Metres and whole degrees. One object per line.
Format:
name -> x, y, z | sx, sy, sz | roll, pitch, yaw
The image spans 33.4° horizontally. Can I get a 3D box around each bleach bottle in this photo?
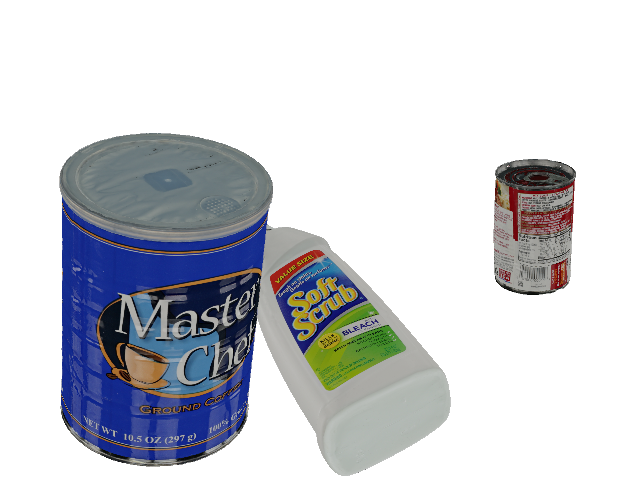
bleach bottle -> -0.006, 0.062, 0.812 | 0.102, 0.068, 0.251 | -25, 39, -15

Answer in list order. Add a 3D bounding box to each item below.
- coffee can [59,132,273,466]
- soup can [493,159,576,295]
coffee can -> -0.082, 0.029, 0.550 | 0.102, 0.140, 0.103 | 6, 30, -4
soup can -> 0.186, -0.012, 0.929 | 0.068, 0.102, 0.068 | -3, 24, 1
